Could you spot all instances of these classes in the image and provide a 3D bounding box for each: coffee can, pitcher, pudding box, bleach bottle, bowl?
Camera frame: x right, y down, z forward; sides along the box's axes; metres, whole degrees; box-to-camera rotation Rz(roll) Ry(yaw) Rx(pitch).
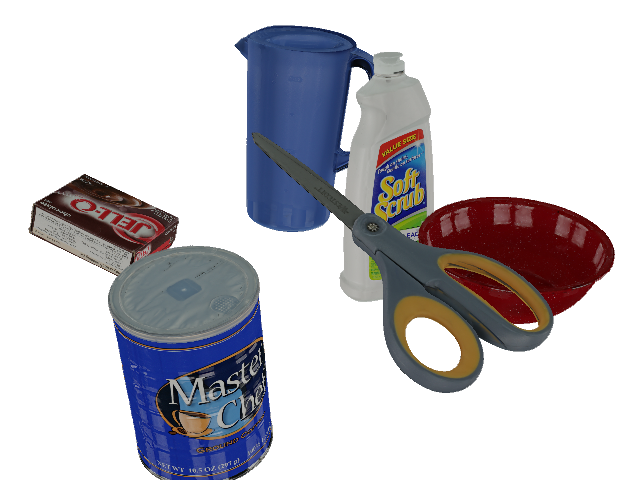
[{"bbox_3d":[-0.089,0.089,0.759,0.103,0.140,0.103,-2,34,1],"label":"coffee can"},{"bbox_3d":[-0.022,-0.137,1.323,0.144,0.243,0.149,-10,27,-29],"label":"pitcher"},{"bbox_3d":[-0.206,-0.014,1.020,0.113,0.039,0.090,23,27,11],"label":"pudding box"},{"bbox_3d":[0.066,-0.067,1.102,0.102,0.251,0.068,-10,22,-16],"label":"bleach bottle"},{"bbox_3d":[0.160,0.023,0.895,0.162,0.055,0.162,1,29,-1],"label":"bowl"}]

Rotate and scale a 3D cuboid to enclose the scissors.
[{"bbox_3d":[0.024,0.012,0.564,0.202,0.016,0.096,28,52,15],"label":"scissors"}]
